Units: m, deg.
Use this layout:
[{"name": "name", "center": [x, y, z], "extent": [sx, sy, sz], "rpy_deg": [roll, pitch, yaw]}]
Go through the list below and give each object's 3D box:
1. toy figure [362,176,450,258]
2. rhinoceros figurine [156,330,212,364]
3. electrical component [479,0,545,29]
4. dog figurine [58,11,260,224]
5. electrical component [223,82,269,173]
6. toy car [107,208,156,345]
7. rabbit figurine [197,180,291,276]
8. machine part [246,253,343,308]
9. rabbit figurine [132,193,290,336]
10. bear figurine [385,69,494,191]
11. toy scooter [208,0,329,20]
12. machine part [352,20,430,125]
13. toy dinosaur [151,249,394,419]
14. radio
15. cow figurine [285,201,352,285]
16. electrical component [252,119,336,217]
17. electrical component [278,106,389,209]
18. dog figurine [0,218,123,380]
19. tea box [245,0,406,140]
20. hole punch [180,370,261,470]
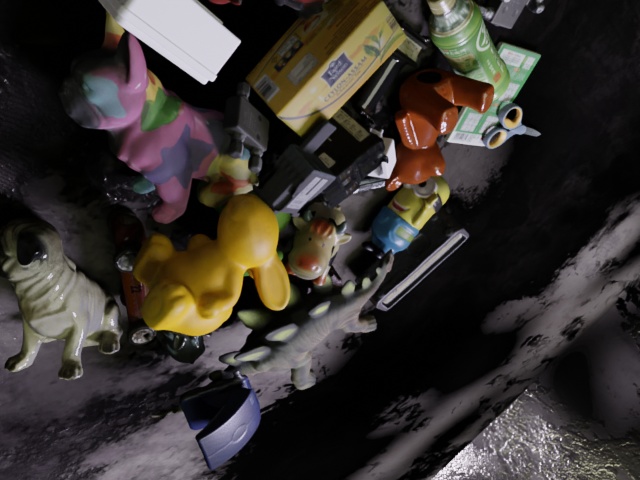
[{"name": "toy figure", "center": [0.153, -0.045, 0.957], "extent": [0.180, 0.082, 0.089], "rpy_deg": [-55, 159, 11]}, {"name": "rhinoceros figurine", "center": [-0.212, 0.124, 0.811], "extent": [0.073, 0.112, 0.190], "rpy_deg": [-17, 147, -23]}, {"name": "electrical component", "center": [0.274, -0.341, 0.765], "extent": [0.102, 0.045, 0.078], "rpy_deg": [2, 127, -41]}, {"name": "dog figurine", "center": [-0.163, -0.134, 0.579], "extent": [0.191, 0.109, 0.219], "rpy_deg": [-23, 138, -18]}, {"name": "electrical component", "center": [-0.080, -0.126, 0.598], "extent": [0.021, 0.094, 0.063], "rpy_deg": [-9, 157, 27]}, {"name": "toy car", "center": [-0.245, 0.053, 0.714], "extent": [0.053, 0.089, 0.201], "rpy_deg": [-13, 132, -23]}, {"name": "rabbit figurine", "center": [-0.122, -0.001, 0.750], "extent": [0.170, 0.121, 0.159], "rpy_deg": [-57, 161, 6]}, {"name": "machine part", "center": [-0.042, 0.096, 0.965], "extent": [0.179, 0.056, 0.179], "rpy_deg": [-22, 142, -18]}, {"name": "rabbit figurine", "center": [-0.105, 0.029, 0.615], "extent": [0.162, 0.122, 0.173], "rpy_deg": [31, 105, -33]}, {"name": "bear figurine", "center": [0.167, -0.150, 0.816], "extent": [0.120, 0.132, 0.195], "rpy_deg": [-28, 137, -27]}, {"name": "toy scooter", "center": [-0.043, -0.282, 0.544], "extent": [0.183, 0.075, 0.135], "rpy_deg": [14, 120, -43]}, {"name": "machine part", "center": [0.093, -0.229, 0.744], "extent": [0.084, 0.039, 0.138], "rpy_deg": [2, 127, -51]}, {"name": "toy dinosaur", "center": [-0.060, 0.164, 0.903], "extent": [0.471, 0.105, 0.198], "rpy_deg": [-40, 141, -1]}, {"name": "radio", "center": [0.179, 0.036, 1.043], "extent": [0.229, 0.073, 0.131], "rpy_deg": [-44, 161, 7]}, {"name": "cow figurine", "center": [-0.002, -0.002, 0.800], "extent": [0.085, 0.195, 0.127], "rpy_deg": [20, 116, 1]}, {"name": "electrical component", "center": [-0.017, -0.084, 0.645], "extent": [0.119, 0.048, 0.075], "rpy_deg": [-43, 165, 13]}, {"name": "electrical component", "center": [0.008, -0.111, 0.732], "extent": [0.134, 0.115, 0.058], "rpy_deg": [-36, 144, -4]}, {"name": "dog figurine", "center": [-0.319, 0.053, 0.676], "extent": [0.121, 0.172, 0.190], "rpy_deg": [3, 106, 0]}, {"name": "tea box", "center": [0.004, -0.215, 0.636], "extent": [0.169, 0.098, 0.068], "rpy_deg": [-43, 143, 11]}, {"name": "hole punch", "center": [-0.147, 0.282, 0.839], "extent": [0.116, 0.092, 0.142], "rpy_deg": [-18, 133, -14]}]
